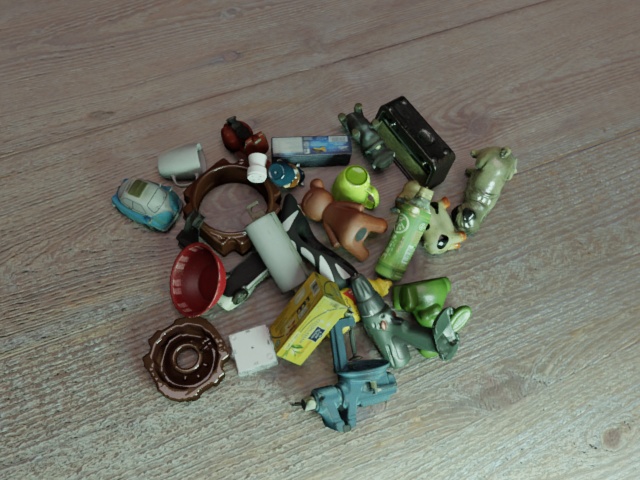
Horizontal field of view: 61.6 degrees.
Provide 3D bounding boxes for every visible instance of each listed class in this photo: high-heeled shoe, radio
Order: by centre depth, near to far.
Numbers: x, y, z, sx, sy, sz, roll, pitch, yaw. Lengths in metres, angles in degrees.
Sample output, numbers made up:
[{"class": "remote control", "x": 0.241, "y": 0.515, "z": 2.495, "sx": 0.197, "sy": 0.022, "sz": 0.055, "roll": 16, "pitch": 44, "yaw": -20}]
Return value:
[{"class": "high-heeled shoe", "x": -0.003, "y": -0.004, "z": 1.219, "sx": 0.145, "sy": 0.086, "sz": 0.248, "roll": -16, "pitch": 82, "yaw": 23}, {"class": "radio", "x": 0.231, "y": -0.241, "z": 1.351, "sx": 0.073, "sy": 0.131, "sz": 0.230, "roll": -32, "pitch": 75, "yaw": -19}]

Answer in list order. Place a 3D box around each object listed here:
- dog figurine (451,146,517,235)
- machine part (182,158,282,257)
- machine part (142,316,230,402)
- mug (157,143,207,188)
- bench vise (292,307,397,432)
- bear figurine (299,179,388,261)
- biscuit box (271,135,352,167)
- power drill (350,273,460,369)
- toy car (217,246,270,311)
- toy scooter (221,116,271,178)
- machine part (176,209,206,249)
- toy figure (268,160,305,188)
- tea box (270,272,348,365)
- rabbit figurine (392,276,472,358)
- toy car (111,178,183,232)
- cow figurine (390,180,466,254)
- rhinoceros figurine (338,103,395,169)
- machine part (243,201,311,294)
[{"class": "dog figurine", "x": 0.398, "y": -0.118, "z": 1.302, "sx": 0.121, "sy": 0.172, "sz": 0.190, "roll": 19, "pitch": 60, "yaw": 14}, {"class": "machine part", "x": -0.205, "y": -0.080, "z": 1.267, "sx": 0.201, "sy": 0.087, "sz": 0.201, "roll": 42, "pitch": 69, "yaw": 10}, {"class": "machine part", "x": -0.281, "y": 0.251, "z": 1.139, "sx": 0.179, "sy": 0.056, "sz": 0.179, "roll": 2, "pitch": 66, "yaw": -4}, {"class": "mug", "x": -0.335, "y": -0.174, "z": 1.301, "sx": 0.107, "sy": 0.080, "sz": 0.109, "roll": -9, "pitch": 74, "yaw": 3}, {"class": "bench vise", "x": 0.052, "y": 0.264, "z": 1.123, "sx": 0.224, "sy": 0.129, "sz": 0.240, "roll": -6, "pitch": 86, "yaw": -16}, {"class": "bear figurine", "x": 0.041, "y": -0.052, "z": 1.279, "sx": 0.196, "sy": 0.131, "sz": 0.120, "roll": 36, "pitch": 97, "yaw": 38}, {"class": "biscuit box", "x": -0.022, "y": -0.222, "z": 1.355, "sx": 0.203, "sy": 0.062, "sz": 0.059, "roll": -3, "pitch": 68, "yaw": -7}, {"class": "power drill", "x": 0.173, "y": 0.172, "z": 1.113, "sx": 0.086, "sy": 0.207, "sz": 0.231, "roll": -42, "pitch": 119, "yaw": -45}, {"class": "toy car", "x": -0.160, "y": 0.074, "z": 1.225, "sx": 0.074, "sy": 0.056, "sz": 0.202, "roll": 40, "pitch": 68, "yaw": 17}, {"class": "toy scooter", "x": -0.178, "y": -0.238, "z": 1.308, "sx": 0.075, "sy": 0.135, "sz": 0.184, "roll": -38, "pitch": 75, "yaw": -17}, {"class": "machine part", "x": -0.286, "y": -0.010, "z": 1.203, "sx": 0.084, "sy": 0.138, "sz": 0.039, "roll": 45, "pitch": 51, "yaw": 14}, {"class": "toy figure", "x": -0.078, "y": -0.158, "z": 1.289, "sx": 0.058, "sy": 0.154, "sz": 0.064, "roll": 13, "pitch": 96, "yaw": 16}, {"class": "tea box", "x": -0.027, "y": 0.164, "z": 1.129, "sx": 0.068, "sy": 0.169, "sz": 0.098, "roll": 29, "pitch": 20, "yaw": -27}, {"class": "rabbit figurine", "x": 0.250, "y": 0.174, "z": 1.212, "sx": 0.159, "sy": 0.121, "sz": 0.170, "roll": -9, "pitch": 87, "yaw": -17}, {"class": "toy car", "x": -0.405, "y": -0.098, "z": 1.246, "sx": 0.162, "sy": 0.103, "sz": 0.109, "roll": 26, "pitch": 67, "yaw": 3}, {"class": "cow figurine", "x": 0.256, "y": -0.056, "z": 1.307, "sx": 0.127, "sy": 0.085, "sz": 0.195, "roll": -18, "pitch": 74, "yaw": -16}, {"class": "rhinoceros figurine", "x": 0.117, "y": -0.259, "z": 1.363, "sx": 0.073, "sy": 0.112, "sz": 0.190, "roll": -32, "pitch": 61, "yaw": -5}, {"class": "machine part", "x": -0.093, "y": 0.027, "z": 1.175, "sx": 0.079, "sy": 0.079, "sz": 0.243, "roll": -32, "pitch": 93, "yaw": -17}]
